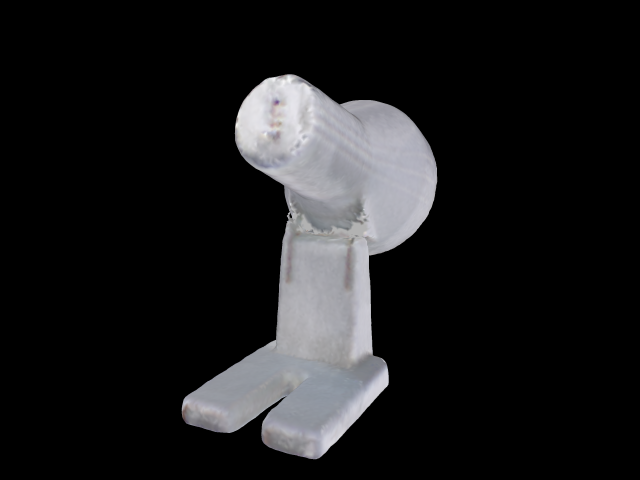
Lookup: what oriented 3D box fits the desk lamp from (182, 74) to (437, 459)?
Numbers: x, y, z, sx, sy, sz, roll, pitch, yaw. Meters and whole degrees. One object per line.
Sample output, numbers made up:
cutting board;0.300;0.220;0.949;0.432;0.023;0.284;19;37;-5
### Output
desk lamp;0.004;0.001;0.400;0.117;0.213;0.204;4;10;24
